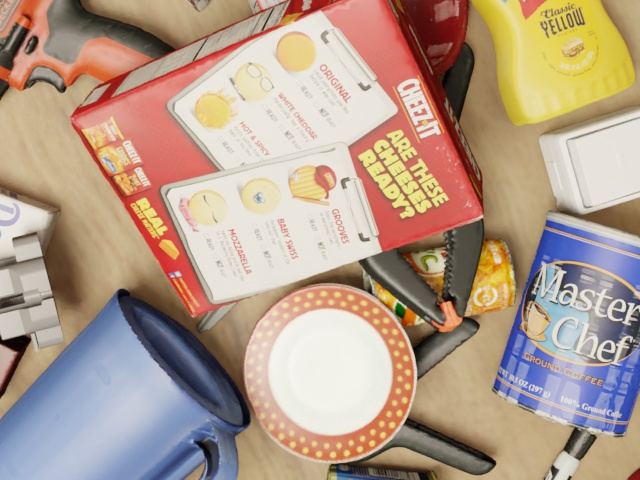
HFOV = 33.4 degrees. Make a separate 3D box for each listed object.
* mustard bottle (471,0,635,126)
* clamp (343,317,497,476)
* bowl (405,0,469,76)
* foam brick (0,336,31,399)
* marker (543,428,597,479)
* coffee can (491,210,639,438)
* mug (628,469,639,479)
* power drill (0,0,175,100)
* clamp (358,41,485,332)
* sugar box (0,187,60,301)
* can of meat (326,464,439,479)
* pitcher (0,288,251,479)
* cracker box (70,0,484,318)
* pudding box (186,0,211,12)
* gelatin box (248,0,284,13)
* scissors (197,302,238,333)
[{"bbox_3d":[0.155,-0.187,0.774,0.096,0.058,0.191,-21,96,-9],"label":"mustard bottle"},{"bbox_3d":[0.052,0.136,0.809,0.171,0.039,0.120,-16,88,4],"label":"clamp"},{"bbox_3d":[0.035,-0.183,0.745,0.161,0.055,0.162,14,69,-43],"label":"bowl"},{"bbox_3d":[-0.261,0.083,0.778,0.078,0.053,0.051,26,94,-7],"label":"foam brick"},{"bbox_3d":[0.180,0.196,0.834,0.020,0.020,0.121,31,93,-6],"label":"marker"},{"bbox_3d":[0.195,0.059,0.779,0.102,0.103,0.140,17,95,-5],"label":"coffee can"},{"bbox_3d":[0.265,0.217,0.810,0.117,0.081,0.093,0,96,-4],"label":"mug"},{"bbox_3d":[-0.175,-0.107,0.762,0.187,0.057,0.184,31,97,-7],"label":"power drill"},{"bbox_3d":[0.069,-0.040,0.764,0.164,0.036,0.210,-23,79,-7],"label":"clamp"},{"bbox_3d":[-0.288,-0.010,0.770,0.176,0.048,0.093,20,94,-5],"label":"sugar box"},{"bbox_3d":[0.042,0.223,0.810,0.084,0.057,0.102,7,95,-2],"label":"can of meat"},{"bbox_3d":[-0.171,0.166,0.749,0.243,0.149,0.145,-44,97,4],"label":"pitcher"},{"bbox_3d":[-0.024,-0.060,0.685,0.214,0.072,0.164,-20,116,18],"label":"cracker box"},{"bbox_3d":[-0.083,-0.236,0.765,0.090,0.039,0.113,43,90,-6],"label":"pudding box"},{"bbox_3d":[-0.027,-0.157,0.758,0.030,0.073,0.089,-23,96,-2],"label":"gelatin box"},{"bbox_3d":[-0.005,0.001,0.804,0.096,0.016,0.202,27,93,-5],"label":"scissors"}]
